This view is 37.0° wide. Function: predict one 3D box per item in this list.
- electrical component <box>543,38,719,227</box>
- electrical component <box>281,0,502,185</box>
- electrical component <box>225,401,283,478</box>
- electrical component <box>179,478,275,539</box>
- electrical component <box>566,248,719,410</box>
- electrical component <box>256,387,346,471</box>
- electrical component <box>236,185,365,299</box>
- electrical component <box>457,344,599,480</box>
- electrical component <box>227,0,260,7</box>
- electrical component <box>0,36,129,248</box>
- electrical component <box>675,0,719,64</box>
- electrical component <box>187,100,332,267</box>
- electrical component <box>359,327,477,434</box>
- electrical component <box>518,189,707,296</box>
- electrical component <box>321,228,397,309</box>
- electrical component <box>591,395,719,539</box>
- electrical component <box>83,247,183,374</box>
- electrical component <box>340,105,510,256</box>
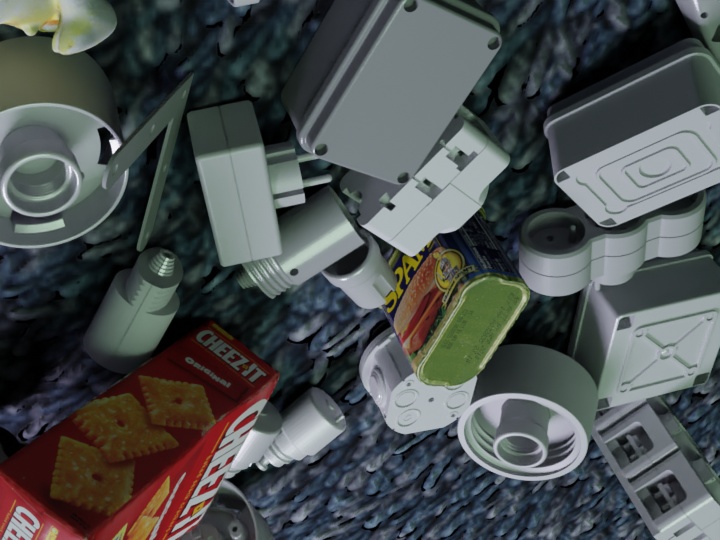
[{"bbox_3d":[0.182,-0.085,0.681,0.113,0.057,0.078,-24,139,30],"label":"electrical component"},{"bbox_3d":[0.017,-0.112,0.606,0.078,0.057,0.113,15,122,-34],"label":"electrical component"},{"bbox_3d":[-0.088,0.125,0.783,0.040,0.040,0.078,15,122,-34],"label":"electrical component"},{"bbox_3d":[-0.115,0.210,0.811,0.099,0.099,0.064,-30,141,4],"label":"electrical component"},{"bbox_3d":[0.226,0.047,0.844,0.109,0.056,0.108,-11,133,-15],"label":"electrical component"},{"bbox_3d":[-0.046,0.121,0.798,0.078,0.040,0.040,-41,134,13],"label":"electrical component"},{"bbox_3d":[-0.042,-0.014,0.677,0.081,0.043,0.043,-33,135,6],"label":"electrical component"},{"bbox_3d":[0.126,0.116,0.825,0.108,0.060,0.108,9,132,10],"label":"electrical component"},{"bbox_3d":[-0.049,-0.164,0.539,0.055,0.048,0.066,-31,136,-6],"label":"electrical component"},{"bbox_3d":[-0.169,-0.063,0.558,0.099,0.064,0.099,-16,136,-16],"label":"electrical component"},{"bbox_3d":[0.236,-0.174,0.660,0.079,0.043,0.077,-37,135,10],"label":"electrical component"},{"bbox_3d":[-0.054,-0.054,0.628,0.076,0.047,0.083,-12,134,-6],"label":"electrical component"},{"bbox_3d":[0.044,0.078,0.793,0.080,0.051,0.080,-13,133,-14],"label":"electrical component"},{"bbox_3d":[0.180,-0.015,0.771,0.138,0.052,0.073,-19,135,-9],"label":"electrical component"},{"bbox_3d":[0.000,0.000,0.712,0.040,0.040,0.046,-33,140,6],"label":"electrical component"},{"bbox_3d":[0.246,0.155,0.884,0.062,0.150,0.089,-37,134,12],"label":"electrical component"},{"bbox_3d":[-0.136,0.021,0.665,0.043,0.043,0.081,14,123,-33],"label":"electrical component"},{"bbox_3d":[0.042,-0.059,0.670,0.089,0.050,0.056,-45,132,17],"label":"electrical component"}]
